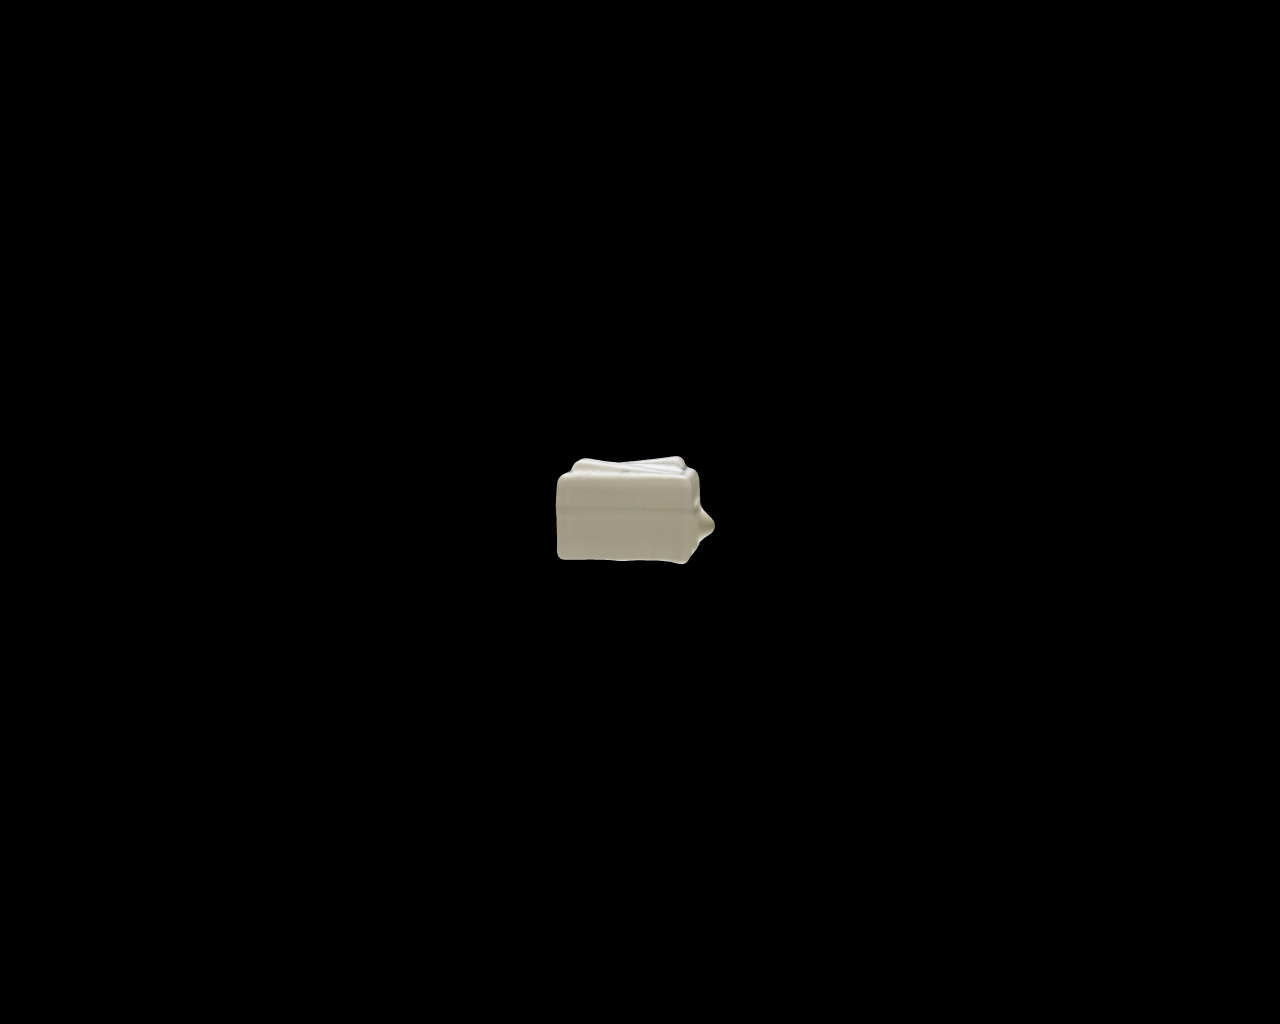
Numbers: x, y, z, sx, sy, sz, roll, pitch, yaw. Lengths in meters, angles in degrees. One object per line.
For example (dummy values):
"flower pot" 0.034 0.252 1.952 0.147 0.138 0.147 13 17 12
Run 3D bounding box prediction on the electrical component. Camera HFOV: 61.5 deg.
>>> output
"electrical component" 0.001 -0.003 0.650 0.096 0.061 0.062 1 8 9
